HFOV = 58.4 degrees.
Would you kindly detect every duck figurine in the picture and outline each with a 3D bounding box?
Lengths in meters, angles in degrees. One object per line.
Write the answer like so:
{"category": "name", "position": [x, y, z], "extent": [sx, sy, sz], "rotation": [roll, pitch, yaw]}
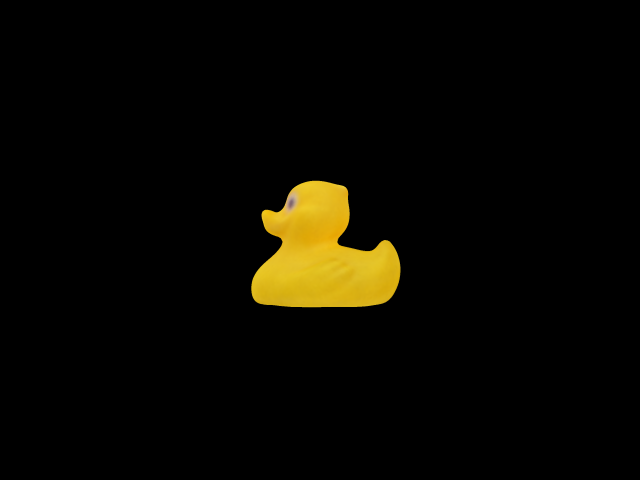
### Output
{"category": "duck figurine", "position": [0.004, 0.001, 0.400], "extent": [0.104, 0.086, 0.078], "rotation": [0, 0, 13]}
